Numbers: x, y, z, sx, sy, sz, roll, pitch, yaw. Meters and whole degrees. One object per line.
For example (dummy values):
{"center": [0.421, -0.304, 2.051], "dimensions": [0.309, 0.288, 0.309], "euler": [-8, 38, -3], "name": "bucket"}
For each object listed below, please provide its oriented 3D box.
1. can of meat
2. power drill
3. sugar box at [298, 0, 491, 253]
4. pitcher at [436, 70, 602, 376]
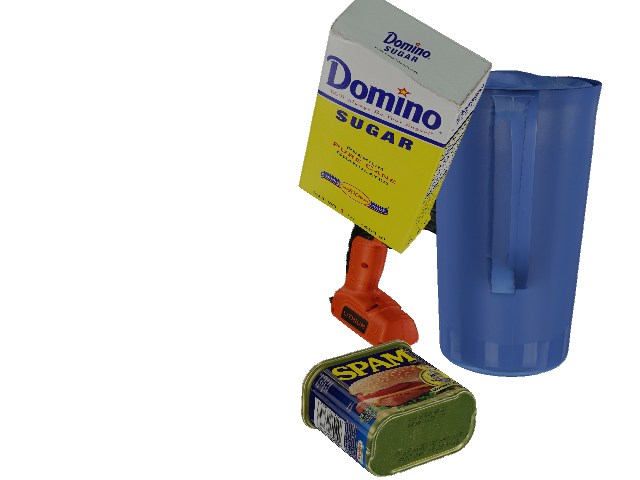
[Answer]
{"center": [0.051, 0.122, 0.778], "dimensions": [0.101, 0.057, 0.084], "euler": [-12, 27, -32], "name": "can of meat"}
{"center": [0.072, 0.012, 1.076], "dimensions": [0.057, 0.188, 0.185], "euler": [-8, 26, -31], "name": "power drill"}
{"center": [0.041, -0.070, 0.689], "dimensions": [0.093, 0.048, 0.176], "euler": [33, -26, 12], "name": "sugar box"}
{"center": [0.153, -0.014, 0.869], "dimensions": [0.149, 0.243, 0.145], "euler": [-9, 16, -33], "name": "pitcher"}
